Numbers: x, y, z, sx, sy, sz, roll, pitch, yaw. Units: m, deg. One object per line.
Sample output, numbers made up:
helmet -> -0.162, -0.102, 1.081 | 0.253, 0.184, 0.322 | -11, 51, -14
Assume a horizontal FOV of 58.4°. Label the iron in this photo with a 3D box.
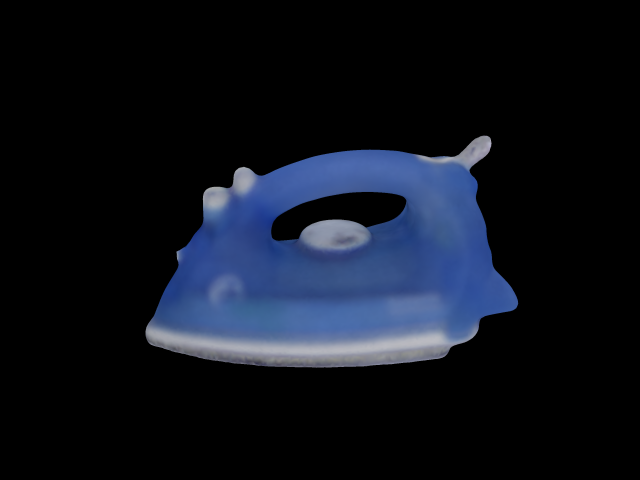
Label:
iron -> 0.004, 0.001, 0.400 | 0.258, 0.141, 0.118 | -4, 24, -9
